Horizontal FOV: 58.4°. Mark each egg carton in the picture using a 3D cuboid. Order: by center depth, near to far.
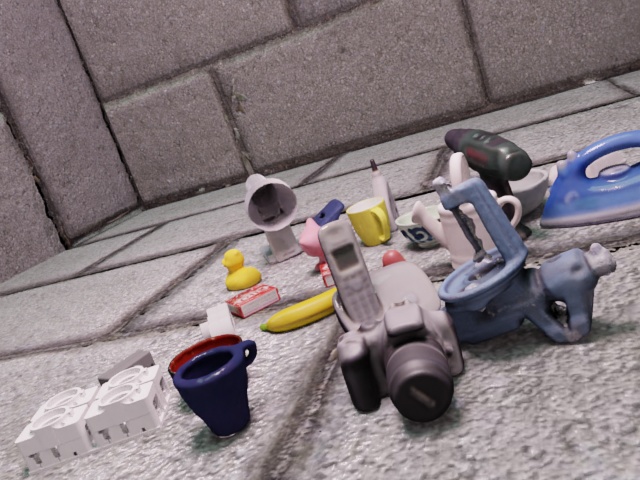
[{"bbox_3d":[0.537,-0.133,1.155,0.151,0.069,0.107,-26,16,-27],"label":"egg carton"}]

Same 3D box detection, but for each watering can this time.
[{"bbox_3d":[0.240,-0.048,0.955,0.172,0.194,0.101,-17,14,6],"label":"watering can"}]

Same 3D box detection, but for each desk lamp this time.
[{"bbox_3d":[-0.118,-0.055,1.396,0.118,0.214,0.203,-22,15,-12],"label":"desk lamp"}]

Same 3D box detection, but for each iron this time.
[{"bbox_3d":[0.499,-0.115,0.985,0.257,0.141,0.119,-14,15,18],"label":"iron"}]

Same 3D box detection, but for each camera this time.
[{"bbox_3d":[0.089,0.137,0.642,0.143,0.101,0.137,-17,14,8],"label":"camera"}]

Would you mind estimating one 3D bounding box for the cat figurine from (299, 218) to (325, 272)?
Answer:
[{"bbox_3d":[0.011,0.004,1.205,0.128,0.118,0.067,-25,16,-23],"label":"cat figurine"}]

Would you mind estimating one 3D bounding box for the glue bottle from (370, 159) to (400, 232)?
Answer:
[{"bbox_3d":[0.146,-0.108,1.340,0.037,0.173,0.078,-12,16,23],"label":"glue bottle"}]

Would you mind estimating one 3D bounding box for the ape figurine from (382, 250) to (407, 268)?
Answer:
[{"bbox_3d":[0.125,0.058,0.912,0.078,0.092,0.076,-23,15,-15],"label":"ape figurine"}]

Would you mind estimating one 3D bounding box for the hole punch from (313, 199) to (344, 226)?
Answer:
[{"bbox_3d":[0.019,-0.045,1.436,0.101,0.091,0.108,-21,15,-11],"label":"hole punch"}]

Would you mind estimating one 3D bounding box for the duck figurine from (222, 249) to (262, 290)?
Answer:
[{"bbox_3d":[-0.185,0.062,1.299,0.104,0.086,0.078,-3,21,47],"label":"duck figurine"}]

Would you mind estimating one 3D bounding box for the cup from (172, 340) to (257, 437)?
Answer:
[{"bbox_3d":[-0.116,0.188,0.721,0.091,0.095,0.118,-3,21,47],"label":"cup"}]

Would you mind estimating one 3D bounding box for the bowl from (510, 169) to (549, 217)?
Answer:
[{"bbox_3d":[0.379,-0.082,1.151,0.167,0.075,0.167,-17,14,5],"label":"bowl"}]

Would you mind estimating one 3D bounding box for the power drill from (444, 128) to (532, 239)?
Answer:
[{"bbox_3d":[0.308,-0.102,1.043,0.076,0.208,0.229,-21,15,-11],"label":"power drill"}]

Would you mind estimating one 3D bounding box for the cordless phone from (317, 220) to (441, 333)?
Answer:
[{"bbox_3d":[0.080,0.048,0.815,0.148,0.185,0.094,-23,15,-18],"label":"cordless phone"}]

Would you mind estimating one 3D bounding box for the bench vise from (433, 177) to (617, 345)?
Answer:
[{"bbox_3d":[0.227,0.014,0.687,0.207,0.220,0.121,-16,15,11],"label":"bench vise"}]
